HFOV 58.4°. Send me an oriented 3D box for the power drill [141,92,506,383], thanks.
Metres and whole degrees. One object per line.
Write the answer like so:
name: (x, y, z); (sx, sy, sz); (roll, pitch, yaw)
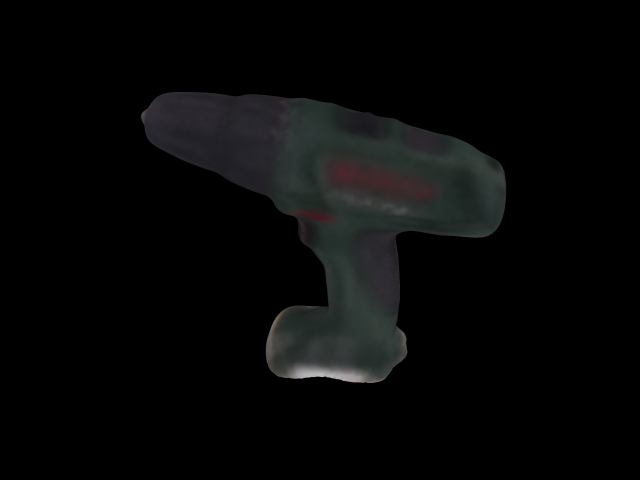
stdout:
power drill: (0.004, 0.001, 0.400); (0.229, 0.208, 0.075); (2, 36, 2)
